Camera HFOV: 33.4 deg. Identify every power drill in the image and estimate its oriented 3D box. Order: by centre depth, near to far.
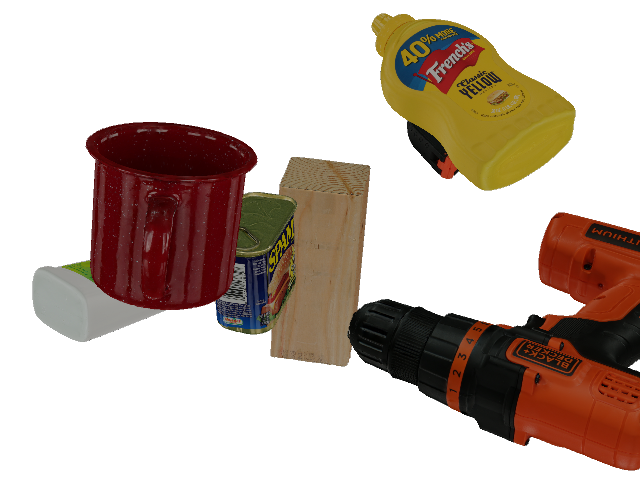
[{"bbox_3d":[0.133,0.048,0.638,0.185,0.057,0.187,21,36,27],"label":"power drill"}]

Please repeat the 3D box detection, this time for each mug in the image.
[{"bbox_3d":[-0.085,-0.009,0.586,0.093,0.081,0.117,5,23,-7],"label":"mug"}]

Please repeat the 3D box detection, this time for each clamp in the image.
[{"bbox_3d":[0.117,-0.134,1.086,0.120,0.039,0.171,8,45,7],"label":"clamp"}]

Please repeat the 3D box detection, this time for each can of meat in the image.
[{"bbox_3d":[-0.056,0.019,0.916,0.057,0.084,0.102,7,31,14],"label":"can of meat"}]

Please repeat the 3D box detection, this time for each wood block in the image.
[{"bbox_3d":[-0.001,0.023,1.173,0.090,0.206,0.090,7,25,5],"label":"wood block"}]

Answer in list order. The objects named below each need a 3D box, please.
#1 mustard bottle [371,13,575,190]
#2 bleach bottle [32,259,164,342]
[{"bbox_3d":[0.105,-0.125,0.850,0.096,0.192,0.058,-32,-34,-16],"label":"mustard bottle"},{"bbox_3d":[-0.196,0.043,1.221,0.103,0.068,0.250,23,27,36],"label":"bleach bottle"}]
